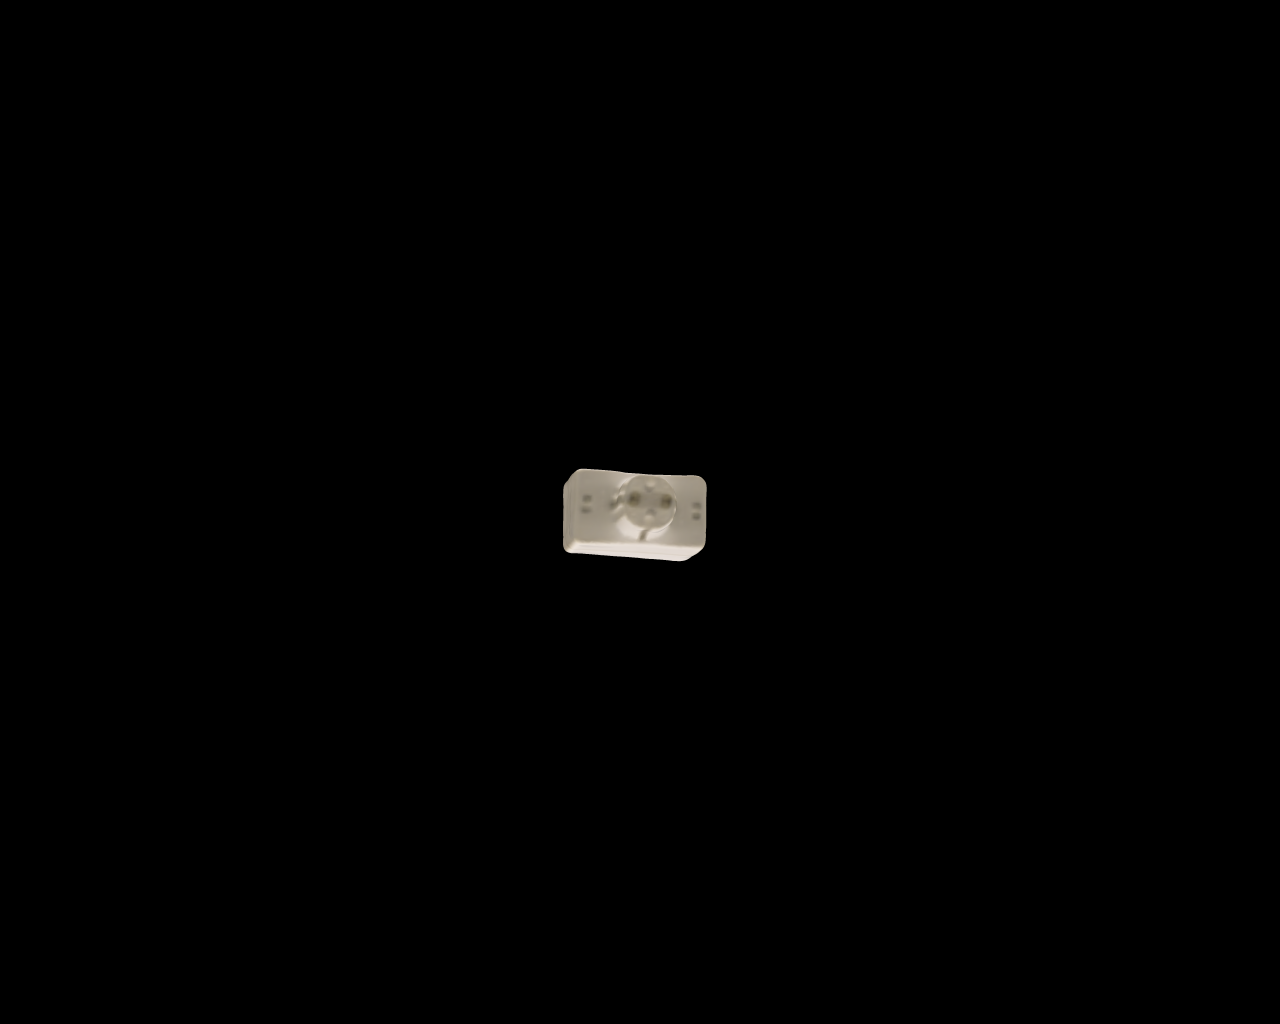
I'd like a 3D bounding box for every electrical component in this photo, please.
[{"bbox_3d":[0.001,-0.003,0.650,0.083,0.047,0.075,4,-15,-14],"label":"electrical component"}]
